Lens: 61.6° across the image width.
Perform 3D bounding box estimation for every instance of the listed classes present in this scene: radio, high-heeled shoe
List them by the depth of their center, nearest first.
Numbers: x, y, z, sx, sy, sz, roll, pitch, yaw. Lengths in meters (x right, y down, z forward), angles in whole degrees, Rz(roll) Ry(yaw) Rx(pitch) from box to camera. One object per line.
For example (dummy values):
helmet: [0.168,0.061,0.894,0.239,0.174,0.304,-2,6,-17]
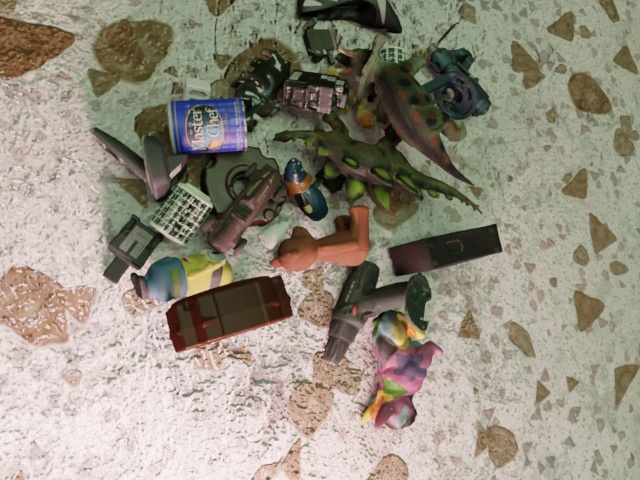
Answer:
radio: [0.285,0.021,1.203,0.229,0.131,0.073,-13,86,-24]
high-heeled shoe: [0.071,-0.522,1.258,0.249,0.086,0.145,31,72,-9]

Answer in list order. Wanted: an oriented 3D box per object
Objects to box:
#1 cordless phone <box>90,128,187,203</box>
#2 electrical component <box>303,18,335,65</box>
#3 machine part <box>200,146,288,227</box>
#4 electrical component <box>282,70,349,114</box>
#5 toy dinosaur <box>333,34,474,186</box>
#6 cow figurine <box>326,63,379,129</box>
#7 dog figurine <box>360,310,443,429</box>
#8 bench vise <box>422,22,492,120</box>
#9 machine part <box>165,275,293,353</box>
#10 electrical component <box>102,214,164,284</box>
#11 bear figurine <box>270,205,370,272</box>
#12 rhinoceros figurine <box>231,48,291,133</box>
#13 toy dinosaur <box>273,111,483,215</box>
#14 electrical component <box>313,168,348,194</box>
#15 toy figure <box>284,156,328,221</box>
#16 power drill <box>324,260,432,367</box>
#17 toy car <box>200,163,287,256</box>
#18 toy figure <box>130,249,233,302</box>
cordless phone: [-0.339,-0.158,0.976,0.184,0.146,0.089,36,75,-7]
electrical component: [-0.004,-0.453,1.229,0.078,0.045,0.102,-7,82,-22]
machine part: [-0.154,-0.105,1.089,0.179,0.056,0.179,5,76,-20]
electrical component: [-0.006,-0.315,1.143,0.134,0.058,0.115,11,32,5]
toy dinosaur: [0.184,-0.272,1.117,0.192,0.131,0.405,-24,77,-42]
cow figurine: [0.084,-0.338,1.233,0.098,0.068,0.167,-43,98,-30]
dog figurine: [0.145,0.278,1.108,0.191,0.108,0.219,43,69,-10]
bench vise: [0.304,-0.377,1.301,0.240,0.129,0.223,-33,94,-32]
machine part: [-0.165,0.130,0.955,0.201,0.201,0.087,-14,83,-24]
electrical component: [-0.351,0.021,0.986,0.075,0.048,0.119,40,66,-10]
bear figurine: [-0.002,0.001,1.100,0.196,0.120,0.132,1,75,-17]
rhinoceros figurine: [-0.128,-0.314,1.139,0.112,0.073,0.190,36,66,-24]
toy dinosaur: [0.129,-0.155,1.150,0.471,0.105,0.199,11,48,-12]
electrical component: [0.025,-0.134,1.188,0.063,0.021,0.094,47,66,-8]
toy figure: [-0.034,-0.103,1.106,0.058,0.064,0.154,-31,127,4]
power drill: [0.114,0.146,1.074,0.086,0.207,0.232,37,56,-32]
toy car: [-0.141,-0.063,1.027,0.089,0.053,0.202,38,72,-6]
toy figure: [-0.252,0.070,0.996,0.180,0.089,0.082,-16,42,-30]
